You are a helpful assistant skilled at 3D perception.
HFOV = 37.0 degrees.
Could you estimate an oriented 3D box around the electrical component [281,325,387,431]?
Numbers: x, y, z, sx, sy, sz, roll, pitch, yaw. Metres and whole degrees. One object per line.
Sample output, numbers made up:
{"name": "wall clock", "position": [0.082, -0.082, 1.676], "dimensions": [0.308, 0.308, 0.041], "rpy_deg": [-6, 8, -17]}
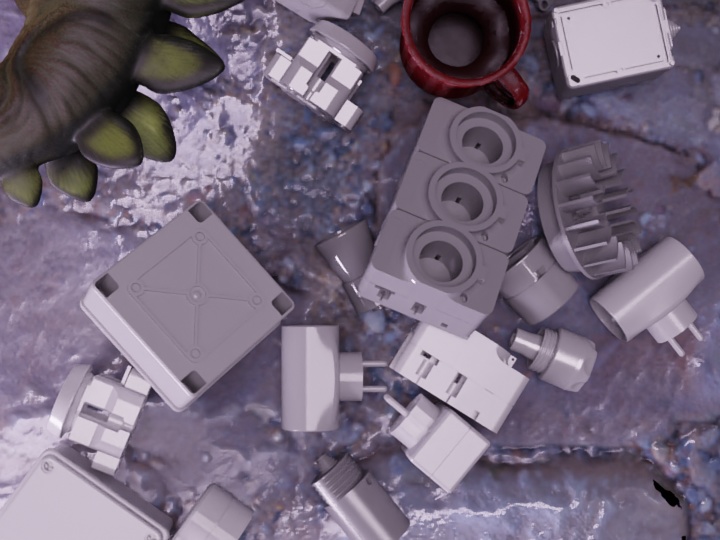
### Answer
{"name": "electrical component", "position": [-0.019, 0.080, 0.804], "dimensions": [0.079, 0.043, 0.077], "rpy_deg": [0, 88, -4]}

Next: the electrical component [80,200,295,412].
{"name": "electrical component", "position": [-0.123, 0.025, 0.774], "dimensions": [0.108, 0.056, 0.109], "rpy_deg": [48, 61, -1]}

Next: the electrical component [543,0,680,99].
{"name": "electrical component", "position": [0.192, -0.171, 0.814], "dimensions": [0.096, 0.061, 0.061], "rpy_deg": [-12, 89, 1]}

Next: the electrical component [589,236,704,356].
{"name": "electrical component", "position": [0.230, 0.029, 0.821], "dimensions": [0.077, 0.044, 0.079], "rpy_deg": [-39, 91, -4]}

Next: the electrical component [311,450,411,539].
{"name": "electrical component", "position": [-0.004, 0.170, 0.802], "dimensions": [0.043, 0.043, 0.081], "rpy_deg": [-39, 91, -4]}

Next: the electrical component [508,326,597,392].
{"name": "electrical component", "position": [0.144, 0.063, 0.815], "dimensions": [0.062, 0.043, 0.043], "rpy_deg": [22, 87, -2]}

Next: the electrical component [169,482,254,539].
{"name": "electrical component", "position": [-0.119, 0.233, 0.788], "dimensions": [0.074, 0.052, 0.138], "rpy_deg": [36, 87, -2]}

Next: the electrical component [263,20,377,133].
{"name": "electrical component", "position": [-0.024, -0.148, 0.804], "dimensions": [0.078, 0.058, 0.057], "rpy_deg": [34, 89, -2]}

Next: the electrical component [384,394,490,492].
{"name": "electrical component", "position": [0.048, 0.118, 0.796], "dimensions": [0.077, 0.066, 0.047], "rpy_deg": [40, 86, -2]}

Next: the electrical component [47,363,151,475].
{"name": "electrical component", "position": [-0.191, 0.102, 0.786], "dimensions": [0.057, 0.058, 0.078], "rpy_deg": [22, 87, -6]}

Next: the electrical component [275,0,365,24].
{"name": "electrical component", "position": [-0.020, -0.236, 0.799], "dimensions": [0.061, 0.062, 0.096], "rpy_deg": [26, 86, -28]}

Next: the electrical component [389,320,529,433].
{"name": "electrical component", "position": [0.076, 0.073, 0.807], "dimensions": [0.089, 0.050, 0.055], "rpy_deg": [32, 87, -2]}

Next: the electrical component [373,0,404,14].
{"name": "electrical component", "position": [0.036, -0.220, 0.822], "dimensions": [0.061, 0.035, 0.035], "rpy_deg": [-43, 91, -1]}

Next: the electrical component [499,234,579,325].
{"name": "electrical component", "position": [0.131, 0.008, 0.811], "dimensions": [0.055, 0.055, 0.047], "rpy_deg": [-41, 95, -4]}

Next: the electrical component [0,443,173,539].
{"name": "electrical component", "position": [-0.211, 0.200, 0.781], "dimensions": [0.109, 0.056, 0.108], "rpy_deg": [36, 87, -2]}

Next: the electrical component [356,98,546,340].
{"name": "electrical component", "position": [0.068, -0.040, 0.779], "dimensions": [0.089, 0.061, 0.150], "rpy_deg": [23, 65, -2]}

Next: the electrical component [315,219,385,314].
{"name": "electrical component", "position": [0.000, 0.000, 0.810], "dimensions": [0.044, 0.044, 0.065], "rpy_deg": [-28, 95, -4]}
